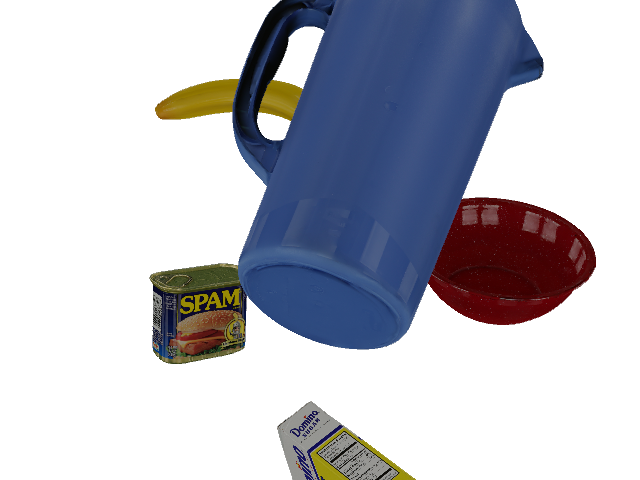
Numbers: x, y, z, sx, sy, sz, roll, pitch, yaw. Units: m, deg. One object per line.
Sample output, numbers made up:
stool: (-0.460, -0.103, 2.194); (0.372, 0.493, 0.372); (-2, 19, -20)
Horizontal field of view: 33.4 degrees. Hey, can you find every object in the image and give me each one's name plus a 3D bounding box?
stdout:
sugar box: (0.041, 0.209, 0.844); (0.048, 0.093, 0.176); (-36, 41, -27)
banana: (-0.083, -0.151, 1.173); (0.198, 0.037, 0.069); (9, 43, 18)
bowl: (0.154, 0.025, 0.932); (0.162, 0.055, 0.162); (2, 33, -2)
can of meat: (-0.125, 0.076, 1.109); (0.101, 0.084, 0.058); (-7, 20, -32)
pitcher: (0.027, -0.061, 0.679); (0.149, 0.242, 0.145); (-13, -44, 46)
